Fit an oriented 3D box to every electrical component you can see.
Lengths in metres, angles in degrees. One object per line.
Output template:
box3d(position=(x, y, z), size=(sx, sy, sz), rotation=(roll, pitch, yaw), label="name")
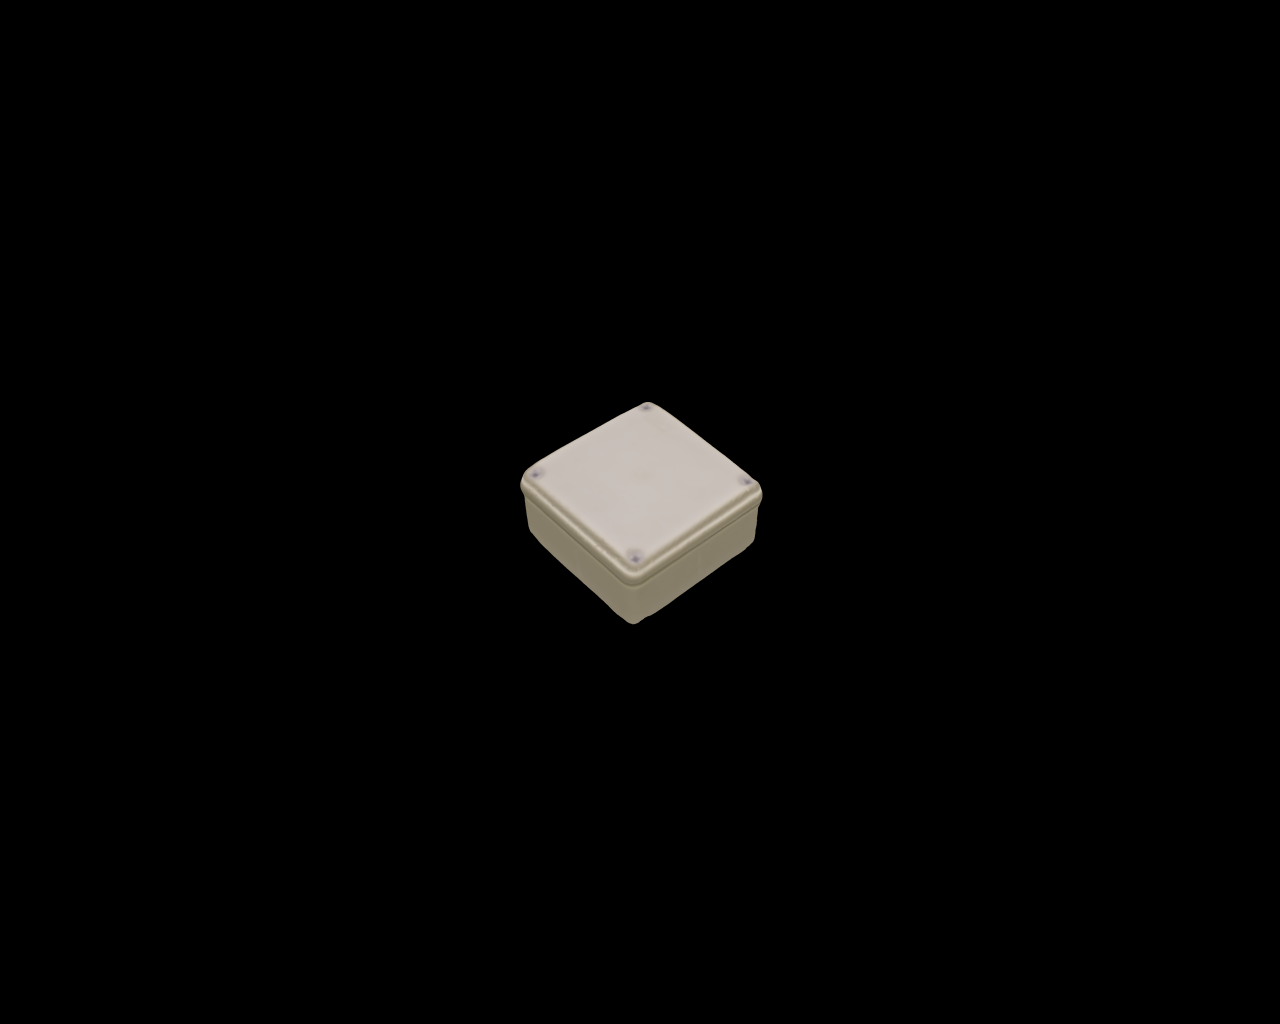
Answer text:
box3d(position=(0.001, -0.003, 0.650), size=(0.109, 0.056, 0.109), rotation=(-32, 54, -27), label="electrical component")
